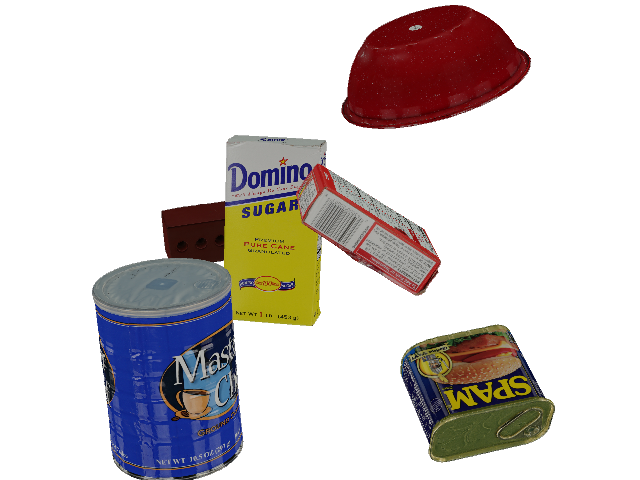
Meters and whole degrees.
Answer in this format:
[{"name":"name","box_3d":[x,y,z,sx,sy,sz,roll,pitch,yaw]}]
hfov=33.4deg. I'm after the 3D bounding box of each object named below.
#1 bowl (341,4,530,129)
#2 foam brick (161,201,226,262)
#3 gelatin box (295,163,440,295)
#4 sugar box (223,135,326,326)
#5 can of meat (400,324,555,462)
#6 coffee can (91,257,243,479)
[{"name":"bowl","box_3d":[0.087,-0.151,0.878,0.162,0.055,0.162,-16,25,7]},{"name":"foam brick","box_3d":[-0.139,-0.007,1.220,0.078,0.053,0.051,-10,28,-11]},{"name":"gelatin box","box_3d":[0.029,-0.008,0.671,0.089,0.030,0.073,32,11,-12]},{"name":"sugar box","box_3d":[-0.045,-0.010,1.025,0.093,0.176,0.048,3,15,8]},{"name":"can of meat","box_3d":[0.122,0.120,0.854,0.102,0.057,0.084,-10,45,-11]},{"name":"coffee can","box_3d":[-0.114,0.096,0.811,0.103,0.140,0.103,-2,19,1]}]
